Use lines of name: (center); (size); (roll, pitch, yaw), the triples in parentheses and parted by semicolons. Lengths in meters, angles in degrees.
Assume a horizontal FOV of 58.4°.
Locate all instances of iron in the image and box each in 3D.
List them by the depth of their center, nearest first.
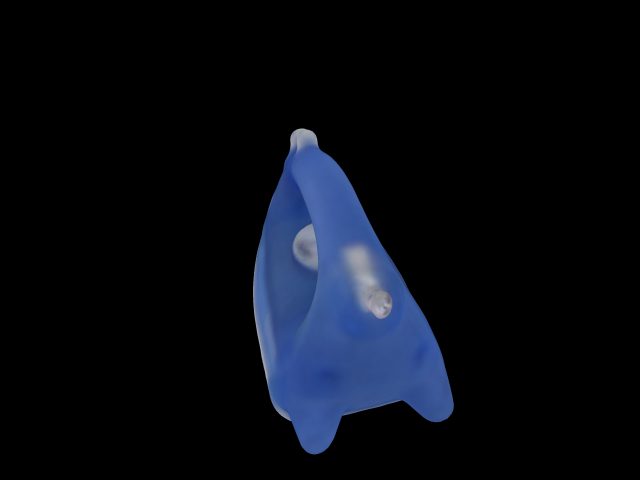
iron: (0.004, 0.001, 0.400); (0.119, 0.141, 0.257); (-11, 47, -11)
